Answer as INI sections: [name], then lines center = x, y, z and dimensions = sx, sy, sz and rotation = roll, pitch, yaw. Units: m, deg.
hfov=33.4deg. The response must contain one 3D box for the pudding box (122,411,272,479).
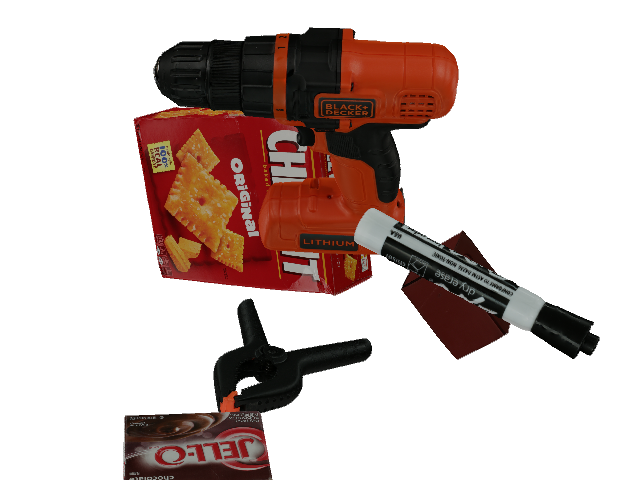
[pudding box]
center = -0.097, 0.174, 0.831
dimensions = 0.113, 0.039, 0.090
rotation = -2, 25, -9

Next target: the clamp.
[clamp]
center = -0.043, 0.133, 1.139
dimensions = 0.165, 0.036, 0.209
rotation = 14, 26, 12

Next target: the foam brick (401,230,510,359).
[foam brick]
center = 0.111, 0.044, 0.849
dimensions = 0.051, 0.078, 0.053
rotation = -32, 12, 31

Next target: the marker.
[marker]
center = 0.071, 0.020, 0.491
dimensions = 0.121, 0.020, 0.020
rotation = 28, 9, 17

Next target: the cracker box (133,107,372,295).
[cracker box]
center = -0.066, -0.041, 0.992
dimensions = 0.214, 0.164, 0.071
rotation = 4, 19, 36

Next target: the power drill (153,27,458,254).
[power drill]
center = -0.009, -0.062, 0.704
dimensions = 0.184, 0.057, 0.188
rotation = 3, -31, 3
